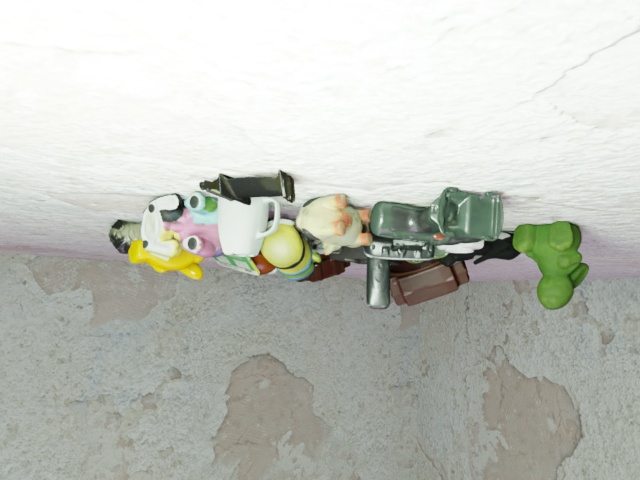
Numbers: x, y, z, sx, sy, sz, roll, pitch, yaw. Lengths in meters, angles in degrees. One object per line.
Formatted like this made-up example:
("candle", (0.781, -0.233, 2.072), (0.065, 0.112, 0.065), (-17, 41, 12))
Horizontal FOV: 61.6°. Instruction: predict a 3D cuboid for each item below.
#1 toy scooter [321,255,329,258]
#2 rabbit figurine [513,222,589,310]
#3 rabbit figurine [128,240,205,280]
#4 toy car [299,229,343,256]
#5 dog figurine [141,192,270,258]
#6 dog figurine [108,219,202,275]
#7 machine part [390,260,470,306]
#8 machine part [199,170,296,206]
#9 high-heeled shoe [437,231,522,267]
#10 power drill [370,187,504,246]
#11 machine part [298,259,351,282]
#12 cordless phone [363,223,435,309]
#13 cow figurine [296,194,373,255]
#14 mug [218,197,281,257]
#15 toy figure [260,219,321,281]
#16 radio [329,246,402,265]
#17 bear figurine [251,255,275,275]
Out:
("toy scooter", (-0.027, 0.016, 1.359), (0.135, 0.075, 0.184), (4, 170, -41))
("rabbit figurine", (0.472, 0.057, 1.093), (0.121, 0.170, 0.159), (-3, 170, 41))
("rabbit figurine", (-0.301, 0.013, 1.075), (0.162, 0.122, 0.173), (19, 159, -30))
("toy car", (-0.002, -0.004, 1.162), (0.056, 0.073, 0.202), (1, 174, -23))
("dog figurine", (-0.189, -0.018, 0.985), (0.192, 0.108, 0.219), (-3, 174, 31))
("dog figurine", (-0.388, 0.005, 1.299), (0.191, 0.121, 0.172), (9, 161, 22))
("machine part", (0.279, 0.085, 1.405), (0.201, 0.087, 0.201), (-22, -171, 14))
("machine part", (-0.098, -0.073, 0.767), (0.139, 0.039, 0.084), (0, 165, 32))
("high-heeled shoe", (0.358, 0.003, 1.246), (0.145, 0.086, 0.249), (-27, -160, -14))
("power drill", (0.212, -0.032, 0.877), (0.232, 0.086, 0.207), (7, 180, -13))
("machine part", (-0.006, 0.057, 1.435), (0.179, 0.056, 0.179), (-10, -162, 3))
("cordless phone", (0.160, 0.050, 1.093), (0.147, 0.184, 0.088), (3, 169, -1))
("cow figurine", (0.027, -0.022, 0.947), (0.127, 0.085, 0.194), (-1, 170, 29))
("mug", (-0.113, -0.026, 0.863), (0.110, 0.107, 0.080), (2, 175, 20))
("toy figure", (-0.050, 0.025, 0.954), (0.089, 0.082, 0.180), (45, 172, 29))
("radio", (0.117, 0.021, 1.331), (0.131, 0.073, 0.229), (-1, 172, 23))
("bear figurine", (-0.110, 0.000, 1.186), (0.120, 0.132, 0.196), (4, 155, -26))
